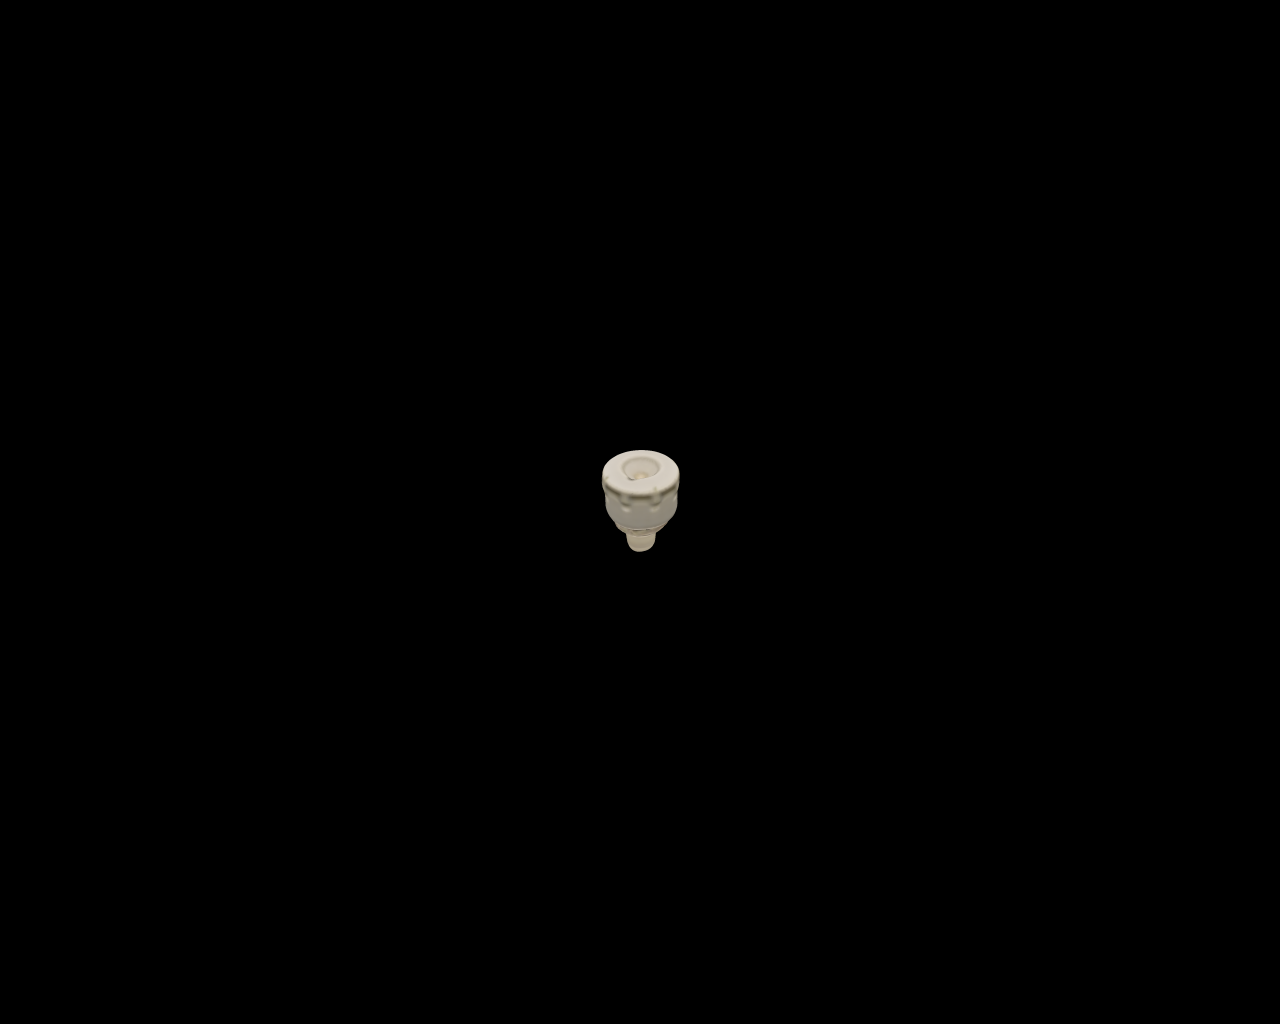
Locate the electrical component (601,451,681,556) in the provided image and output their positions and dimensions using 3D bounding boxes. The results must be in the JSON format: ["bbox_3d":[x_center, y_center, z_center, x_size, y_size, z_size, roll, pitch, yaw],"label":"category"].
[{"bbox_3d":[0.001,-0.003,0.650,0.048,0.062,0.048,0,36,0],"label":"electrical component"}]
